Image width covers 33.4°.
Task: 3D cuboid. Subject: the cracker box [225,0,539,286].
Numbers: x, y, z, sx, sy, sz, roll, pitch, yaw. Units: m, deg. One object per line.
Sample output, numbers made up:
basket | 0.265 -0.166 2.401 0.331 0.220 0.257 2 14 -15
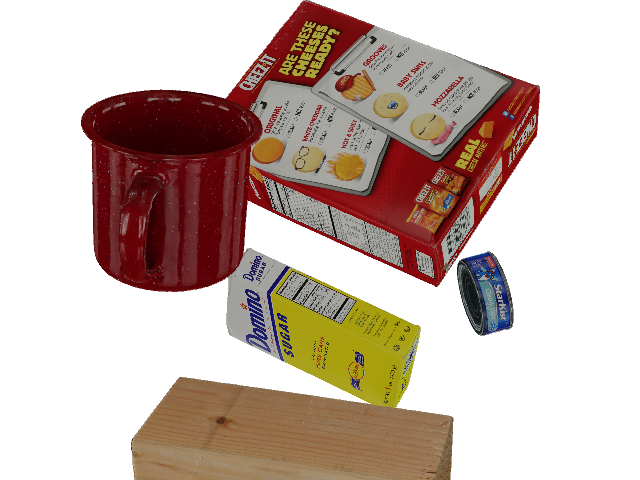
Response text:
cracker box | 0.038 -0.079 0.828 0.214 0.164 0.072 25 -25 23

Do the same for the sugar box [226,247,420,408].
sugar box | -0.001 0.082 0.966 0.176 0.093 0.048 22 50 14

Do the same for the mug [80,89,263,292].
mug | -0.081 -0.020 0.556 0.093 0.081 0.117 7 28 3

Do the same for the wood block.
wood block | -0.017 0.167 0.749 0.206 0.090 0.090 6 26 15

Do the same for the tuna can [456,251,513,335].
tuna can | 0.174 0.057 1.133 0.033 0.086 0.086 -14 1 -6
